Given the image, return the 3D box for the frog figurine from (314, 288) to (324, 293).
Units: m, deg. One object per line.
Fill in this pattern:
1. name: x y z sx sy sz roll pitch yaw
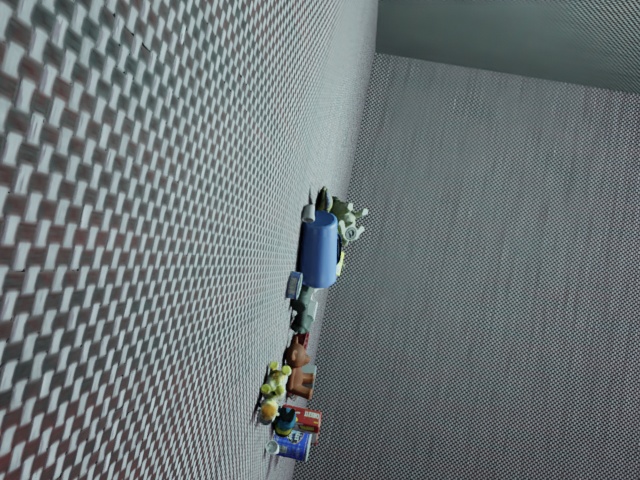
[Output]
1. frog figurine: -0.005 0.143 2.208 0.158 0.122 0.139 -44 -167 13

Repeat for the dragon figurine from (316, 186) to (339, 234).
1. dragon figurine: 0.006 -0.094 1.862 0.249 0.122 0.400 -98 -168 -45
